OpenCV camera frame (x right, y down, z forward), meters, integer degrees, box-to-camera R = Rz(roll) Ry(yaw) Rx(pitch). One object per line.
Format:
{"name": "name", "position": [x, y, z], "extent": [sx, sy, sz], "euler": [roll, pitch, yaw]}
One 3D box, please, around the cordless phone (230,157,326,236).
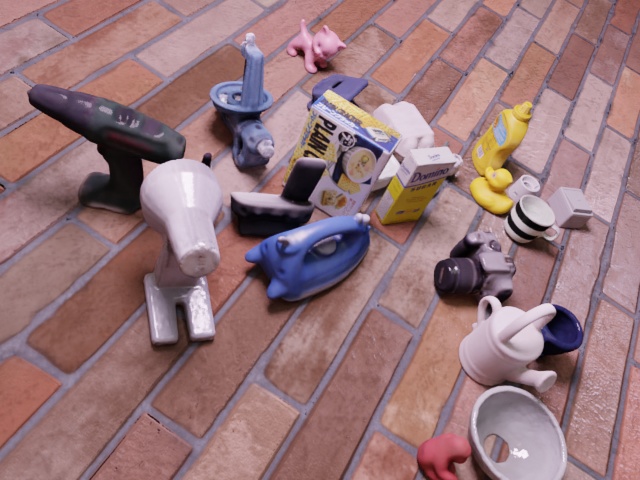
{"name": "cordless phone", "position": [-0.073, -0.090, 0.996], "extent": [0.148, 0.185, 0.094], "euler": [1, 56, -21]}

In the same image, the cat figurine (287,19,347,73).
{"name": "cat figurine", "position": [-0.005, -0.460, 1.332], "extent": [0.127, 0.117, 0.067], "euler": [43, 52, 12]}

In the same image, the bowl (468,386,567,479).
{"name": "bowl", "position": [0.302, 0.325, 0.915], "extent": [0.168, 0.074, 0.167], "euler": [11, 53, -14]}

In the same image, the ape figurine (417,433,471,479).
{"name": "ape figurine", "position": [0.194, 0.324, 0.863], "extent": [0.076, 0.092, 0.078], "euler": [33, 51, 4]}

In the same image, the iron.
{"name": "iron", "position": [0.009, 0.004, 0.989], "extent": [0.259, 0.141, 0.118], "euler": [-21, 65, -32]}

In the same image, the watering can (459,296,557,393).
{"name": "watering can", "position": [0.328, 0.169, 0.961], "extent": [0.172, 0.194, 0.101], "euler": [46, 53, 14]}

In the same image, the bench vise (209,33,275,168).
{"name": "bench vise", "position": [-0.121, -0.258, 1.076], "extent": [0.122, 0.219, 0.207], "euler": [-32, 72, -35]}

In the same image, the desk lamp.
{"name": "desk lamp", "position": [-0.199, 0.018, 0.850], "extent": [0.118, 0.213, 0.203], "euler": [-4, 57, -23]}

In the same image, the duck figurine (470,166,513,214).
{"name": "duck figurine", "position": [0.391, -0.115, 1.260], "extent": [0.078, 0.086, 0.104], "euler": [-29, 70, -34]}

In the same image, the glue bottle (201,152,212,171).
{"name": "glue bottle", "position": [-0.200, -0.085, 0.950], "extent": [0.078, 0.173, 0.037], "euler": [-10, 60, -27]}

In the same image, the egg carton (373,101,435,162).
{"name": "egg carton", "position": [0.186, -0.245, 1.284], "extent": [0.107, 0.069, 0.150], "euler": [-15, 63, -29]}

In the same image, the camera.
{"name": "camera", "position": [0.289, 0.049, 1.092], "extent": [0.137, 0.100, 0.143], "euler": [2, 56, -20]}

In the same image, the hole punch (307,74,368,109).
{"name": "hole punch", "position": [0.039, -0.326, 1.271], "extent": [0.101, 0.091, 0.109], "euler": [36, 51, 6]}

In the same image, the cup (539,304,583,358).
{"name": "cup", "position": [0.407, 0.182, 1.047], "extent": [0.118, 0.095, 0.091], "euler": [-20, 65, -31]}

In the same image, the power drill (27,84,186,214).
{"name": "power drill", "position": [-0.335, -0.138, 0.912], "extent": [0.230, 0.208, 0.075], "euler": [11, 53, -14]}
